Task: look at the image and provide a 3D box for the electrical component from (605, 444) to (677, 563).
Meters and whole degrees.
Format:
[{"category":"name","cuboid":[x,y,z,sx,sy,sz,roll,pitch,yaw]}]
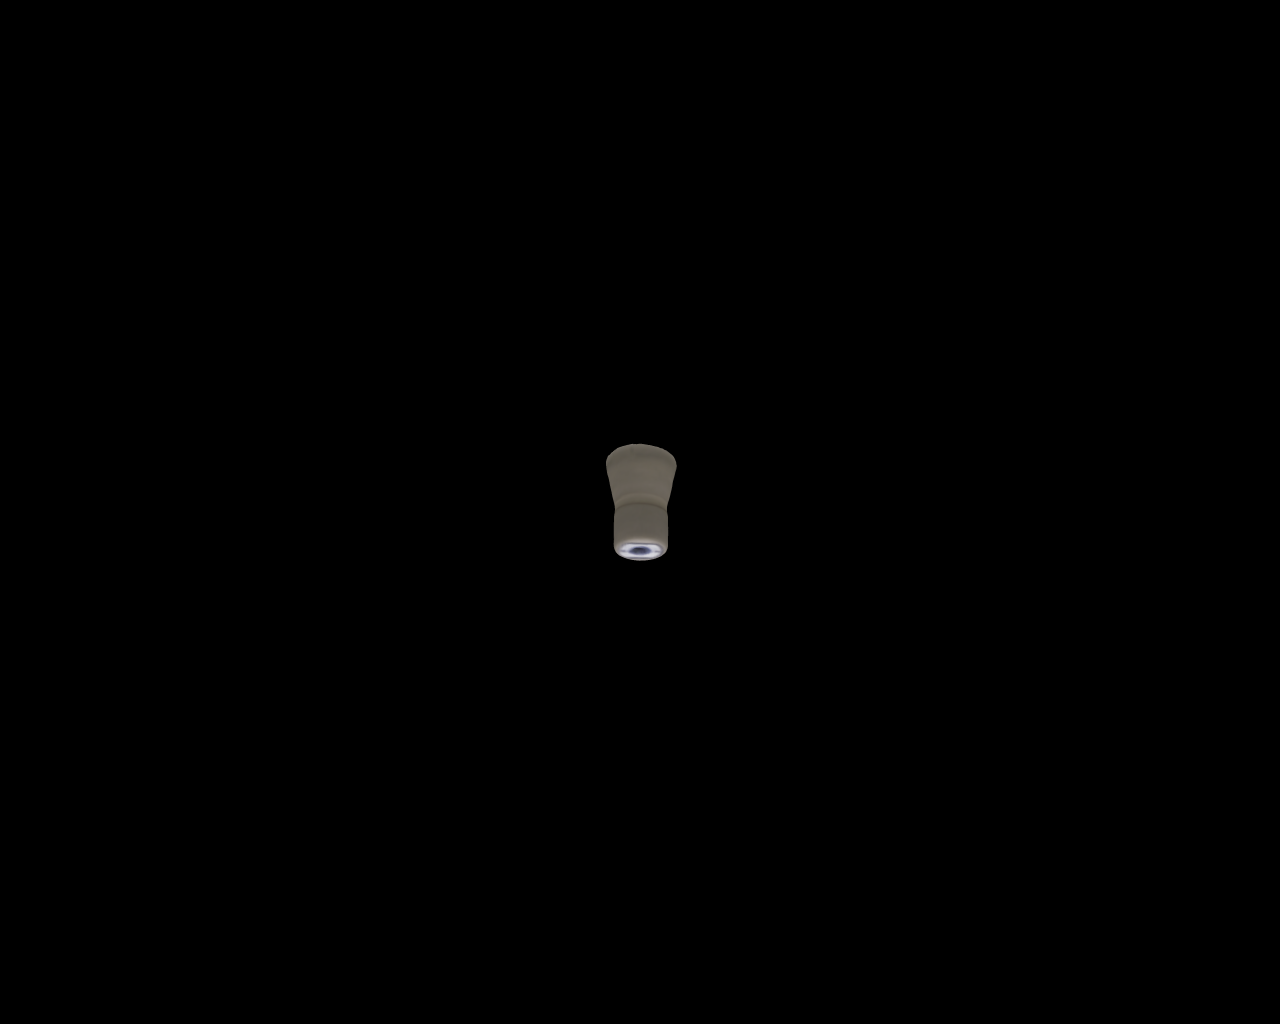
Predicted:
[{"category":"electrical component","cuboid":[0.001,-0.003,0.650,0.044,0.065,0.044,0,-28,0]}]
